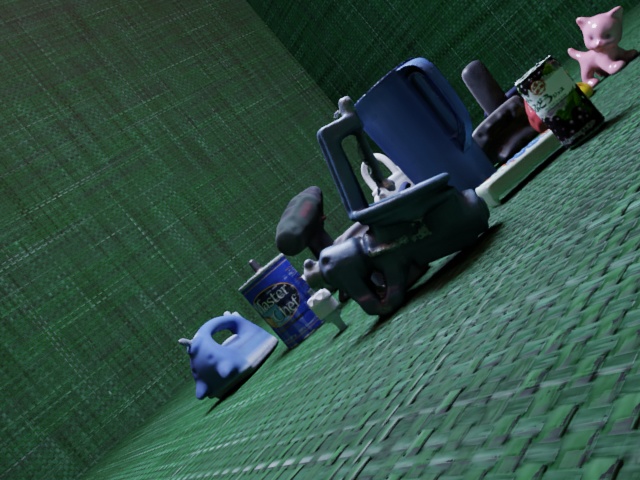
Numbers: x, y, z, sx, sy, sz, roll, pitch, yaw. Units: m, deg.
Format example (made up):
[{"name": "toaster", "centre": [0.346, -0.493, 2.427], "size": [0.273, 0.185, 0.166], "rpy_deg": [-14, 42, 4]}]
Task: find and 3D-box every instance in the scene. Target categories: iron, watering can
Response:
[{"name": "iron", "centre": [-0.184, 0.212, 1.177], "size": [0.118, 0.141, 0.259], "rpy_deg": [-40, 0, 23]}, {"name": "watering can", "centre": [0.182, -0.134, 1.437], "size": [0.101, 0.194, 0.173], "rpy_deg": [-40, 0, 24]}]

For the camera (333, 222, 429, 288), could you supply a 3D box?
[{"name": "camera", "centre": [0.093, 0.005, 0.770], "size": [0.137, 0.101, 0.143], "rpy_deg": [-40, 0, -13]}]

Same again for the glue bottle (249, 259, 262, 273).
[{"name": "glue bottle", "centre": [-0.083, 0.105, 1.152], "size": [0.078, 0.173, 0.037], "rpy_deg": [-40, 1, -18]}]

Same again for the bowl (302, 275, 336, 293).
[{"name": "bowl", "centre": [-0.005, 0.103, 1.345], "size": [0.167, 0.074, 0.167], "rpy_deg": [-40, 0, 1]}]

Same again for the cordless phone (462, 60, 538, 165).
[{"name": "cordless phone", "centre": [0.313, -0.239, 1.092], "size": [0.148, 0.185, 0.094], "rpy_deg": [-40, 1, -19]}]

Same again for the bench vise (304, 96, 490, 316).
[{"name": "bench vise", "centre": [0.051, -0.037, 0.640], "size": [0.207, 0.219, 0.121], "rpy_deg": [-40, 1, -8]}]

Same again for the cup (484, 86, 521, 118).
[{"name": "cup", "centre": [0.412, -0.265, 1.232], "size": [0.092, 0.095, 0.118], "rpy_deg": [-40, 0, -1]}]

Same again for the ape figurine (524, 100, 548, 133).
[{"name": "ape figurine", "centre": [0.375, -0.231, 0.967], "size": [0.078, 0.092, 0.076], "rpy_deg": [-40, 0, -12]}]

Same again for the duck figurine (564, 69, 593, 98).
[{"name": "duck figurine", "centre": [0.429, -0.272, 1.024], "size": [0.077, 0.086, 0.104], "rpy_deg": [-40, 0, 9]}]

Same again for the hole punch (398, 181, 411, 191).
[{"name": "hole punch", "centre": [0.185, -0.069, 1.297], "size": [0.101, 0.091, 0.109], "rpy_deg": [-40, 0, 21]}]

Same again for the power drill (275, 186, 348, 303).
[{"name": "power drill", "centre": [0.010, 0.004, 1.063], "size": [0.075, 0.208, 0.230], "rpy_deg": [-40, 0, 25]}]

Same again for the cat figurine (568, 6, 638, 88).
[{"name": "cat figurine", "centre": [0.496, -0.350, 1.022], "size": [0.067, 0.117, 0.127], "rpy_deg": [-40, 0, -16]}]
